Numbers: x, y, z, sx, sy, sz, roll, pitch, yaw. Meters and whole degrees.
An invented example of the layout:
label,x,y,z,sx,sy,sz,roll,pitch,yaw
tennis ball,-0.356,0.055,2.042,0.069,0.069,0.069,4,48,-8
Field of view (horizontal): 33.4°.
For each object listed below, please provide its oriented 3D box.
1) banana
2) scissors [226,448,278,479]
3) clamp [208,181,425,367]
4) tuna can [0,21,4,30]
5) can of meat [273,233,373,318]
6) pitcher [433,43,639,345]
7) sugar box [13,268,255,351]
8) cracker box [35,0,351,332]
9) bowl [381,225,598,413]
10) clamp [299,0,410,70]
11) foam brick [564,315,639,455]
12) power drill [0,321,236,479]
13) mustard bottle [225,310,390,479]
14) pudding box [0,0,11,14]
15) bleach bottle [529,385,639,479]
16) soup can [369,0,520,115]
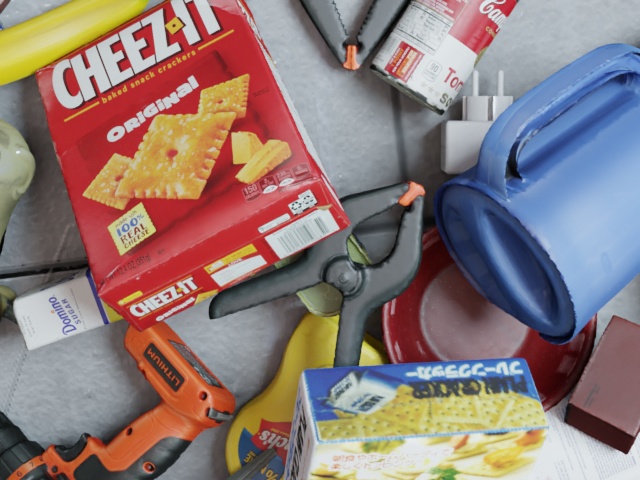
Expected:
label,x,y,z,sx,sy,sz,roll,pitch,yaw
banana,-0.207,-0.150,0.785,0.197,0.070,0.037,-29,83,-15
scissors,-0.116,0.214,0.832,0.202,0.096,0.016,-48,121,1
clamp,0.005,0.023,0.740,0.120,0.039,0.171,30,94,-7
tuna can,-0.286,-0.148,0.817,0.086,0.033,0.086,0,97,2
can of meat,-0.005,0.001,0.800,0.057,0.084,0.102,-38,94,6
pitcher,0.204,-0.057,0.729,0.242,0.149,0.145,-38,88,-16
sugar box,-0.134,0.029,0.803,0.176,0.093,0.048,-17,96,3
cracker box,-0.096,-0.067,0.746,0.164,0.072,0.214,-27,57,5
bowl,0.123,0.059,0.810,0.162,0.055,0.162,0,89,-3
clamp,0.037,-0.234,0.793,0.164,0.036,0.210,-4,98,3
foam brick,0.216,0.104,0.767,0.053,0.051,0.078,27,73,21
power drill,-0.172,0.148,0.824,0.184,0.057,0.187,43,93,19
mustard bottle,-0.018,0.153,0.832,0.096,0.058,0.192,34,97,-2
pudding box,-0.258,-0.219,0.786,0.090,0.039,0.113,32,71,-3
bleach bottle,0.256,0.137,0.815,0.251,0.068,0.102,-20,84,3
soup can,0.090,-0.152,0.786,0.068,0.068,0.102,33,97,-2
